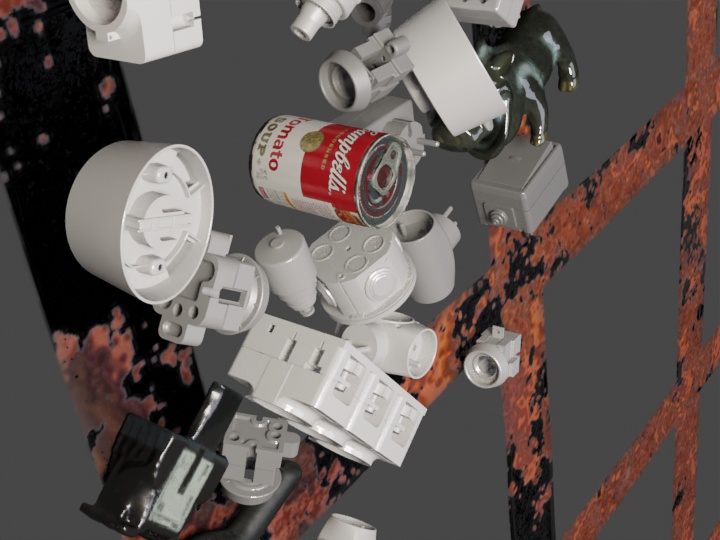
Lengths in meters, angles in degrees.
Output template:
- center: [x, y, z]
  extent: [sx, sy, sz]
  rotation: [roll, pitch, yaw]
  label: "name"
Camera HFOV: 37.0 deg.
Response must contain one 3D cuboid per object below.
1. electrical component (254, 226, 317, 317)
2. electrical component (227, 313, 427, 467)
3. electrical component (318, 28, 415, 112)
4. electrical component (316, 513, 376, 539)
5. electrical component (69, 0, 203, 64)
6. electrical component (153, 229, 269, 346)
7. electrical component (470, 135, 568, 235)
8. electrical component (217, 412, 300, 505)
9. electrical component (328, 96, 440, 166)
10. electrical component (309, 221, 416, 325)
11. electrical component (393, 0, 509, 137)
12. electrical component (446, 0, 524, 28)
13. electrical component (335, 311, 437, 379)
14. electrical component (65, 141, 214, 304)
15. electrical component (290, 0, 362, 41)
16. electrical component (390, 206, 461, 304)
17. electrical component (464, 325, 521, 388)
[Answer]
- center: [-0.052, 0.005, 0.813]
  extent: [0.040, 0.040, 0.078]
  rotation: [-51, 139, -30]
  label: "electrical component"
- center: [-0.025, 0.100, 0.845]
  extent: [0.150, 0.089, 0.061]
  rotation: [45, 66, -52]
  label: "electrical component"
- center: [0.002, -0.148, 0.814]
  extent: [0.055, 0.066, 0.048]
  rotation: [-32, 87, -35]
  label: "electrical component"
- center: [-0.027, 0.257, 0.945]
  extent: [0.079, 0.044, 0.077]
  rotation: [25, 83, -55]
  label: "electrical component"
- center: [-0.132, -0.169, 0.622]
  extent: [0.056, 0.050, 0.089]
  rotation: [-31, 127, -46]
  label: "electrical component"
- center: [-0.100, 0.014, 0.735]
  extent: [0.057, 0.058, 0.078]
  rotation: [15, 90, -53]
  label: "electrical component"
- center: [0.152, -0.083, 1.045]
  extent: [0.096, 0.062, 0.061]
  rotation: [-51, 139, -30]
  label: "electrical component"
- center: [-0.082, 0.143, 0.813]
  extent: [0.048, 0.066, 0.055]
  rotation: [-83, -176, -58]
  label: "electrical component"
- center: [0.025, -0.101, 0.846]
  extent: [0.066, 0.077, 0.047]
  rotation: [-38, 132, -40]
  label: "electrical component"
- center: [0.000, 0.000, 0.851]
  extent: [0.080, 0.080, 0.051]
  rotation: [-54, 136, -27]
  label: "electrical component"
- center: [0.067, -0.158, 0.865]
  extent: [0.060, 0.108, 0.108]
  rotation: [-30, 143, 10]
  label: "electrical component"
- center: [0.113, -0.233, 0.926]
  extent: [0.077, 0.066, 0.047]
  rotation: [20, 87, -55]
  label: "electrical component"
- center: [0.011, 0.060, 0.890]
  extent: [0.079, 0.077, 0.044]
  rotation: [-3, 106, -54]
  label: "electrical component"
- center: [-0.131, -0.032, 0.666]
  extent: [0.099, 0.064, 0.099]
  rotation: [-26, 123, -47]
  label: "electrical component"
- center: [-0.026, -0.193, 0.768]
  extent: [0.062, 0.048, 0.048]
  rotation: [-57, 143, -11]
  label: "electrical component"
- center: [0.064, -0.024, 0.962]
  extent: [0.079, 0.043, 0.077]
  rotation: [-52, 140, -29]
  label: "electrical component"
- center: [0.137, 0.092, 1.110]
  extent: [0.055, 0.048, 0.066]
  rotation: [-32, 128, -54]
  label: "electrical component"
